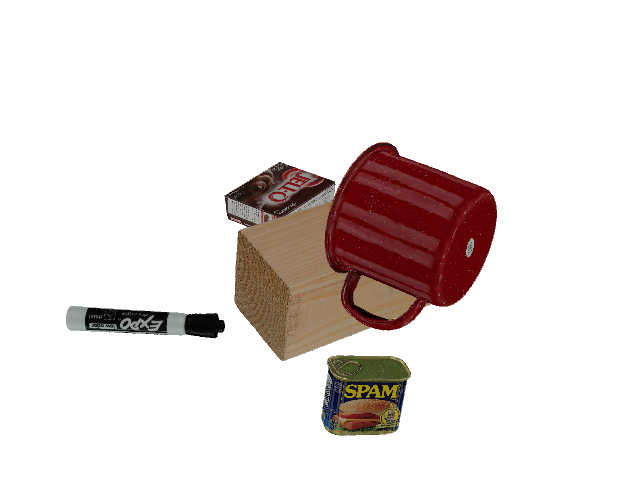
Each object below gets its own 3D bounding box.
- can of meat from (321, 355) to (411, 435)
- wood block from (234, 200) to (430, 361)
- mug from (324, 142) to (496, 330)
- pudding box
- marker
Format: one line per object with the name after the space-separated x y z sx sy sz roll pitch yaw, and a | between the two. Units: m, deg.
0.054 0.194 1.330 0.102 0.084 0.057 2 23 -15 | can of meat
0.033 0.021 0.977 0.205 0.090 0.091 -18 44 -28 | wood block
0.056 0.003 0.692 0.082 0.117 0.093 23 -8 27 | mug
-0.049 -0.050 1.326 0.090 0.039 0.113 20 40 32 | pudding box
-0.132 0.062 0.809 0.121 0.020 0.020 2 0 9 | marker
